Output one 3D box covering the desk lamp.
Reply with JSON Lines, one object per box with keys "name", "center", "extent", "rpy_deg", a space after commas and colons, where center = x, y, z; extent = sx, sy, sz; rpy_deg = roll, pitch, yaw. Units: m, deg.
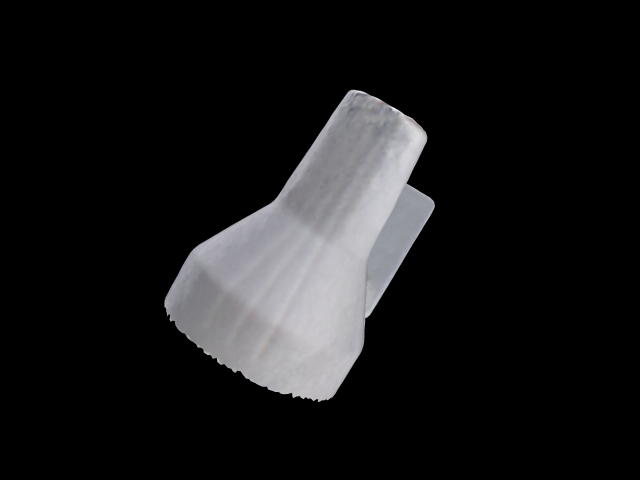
{"name": "desk lamp", "center": [0.004, 0.001, 0.400], "extent": [0.118, 0.213, 0.203], "rpy_deg": [31, 79, 7]}
